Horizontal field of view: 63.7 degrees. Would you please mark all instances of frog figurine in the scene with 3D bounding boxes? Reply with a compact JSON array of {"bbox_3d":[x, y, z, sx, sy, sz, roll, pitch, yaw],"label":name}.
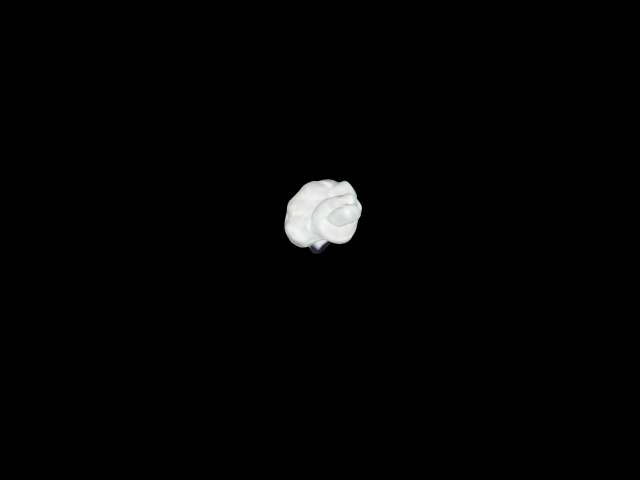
[{"bbox_3d":[0.003,-0.043,0.850,0.137,0.123,0.159,-32,-2,-1],"label":"frog figurine"}]
